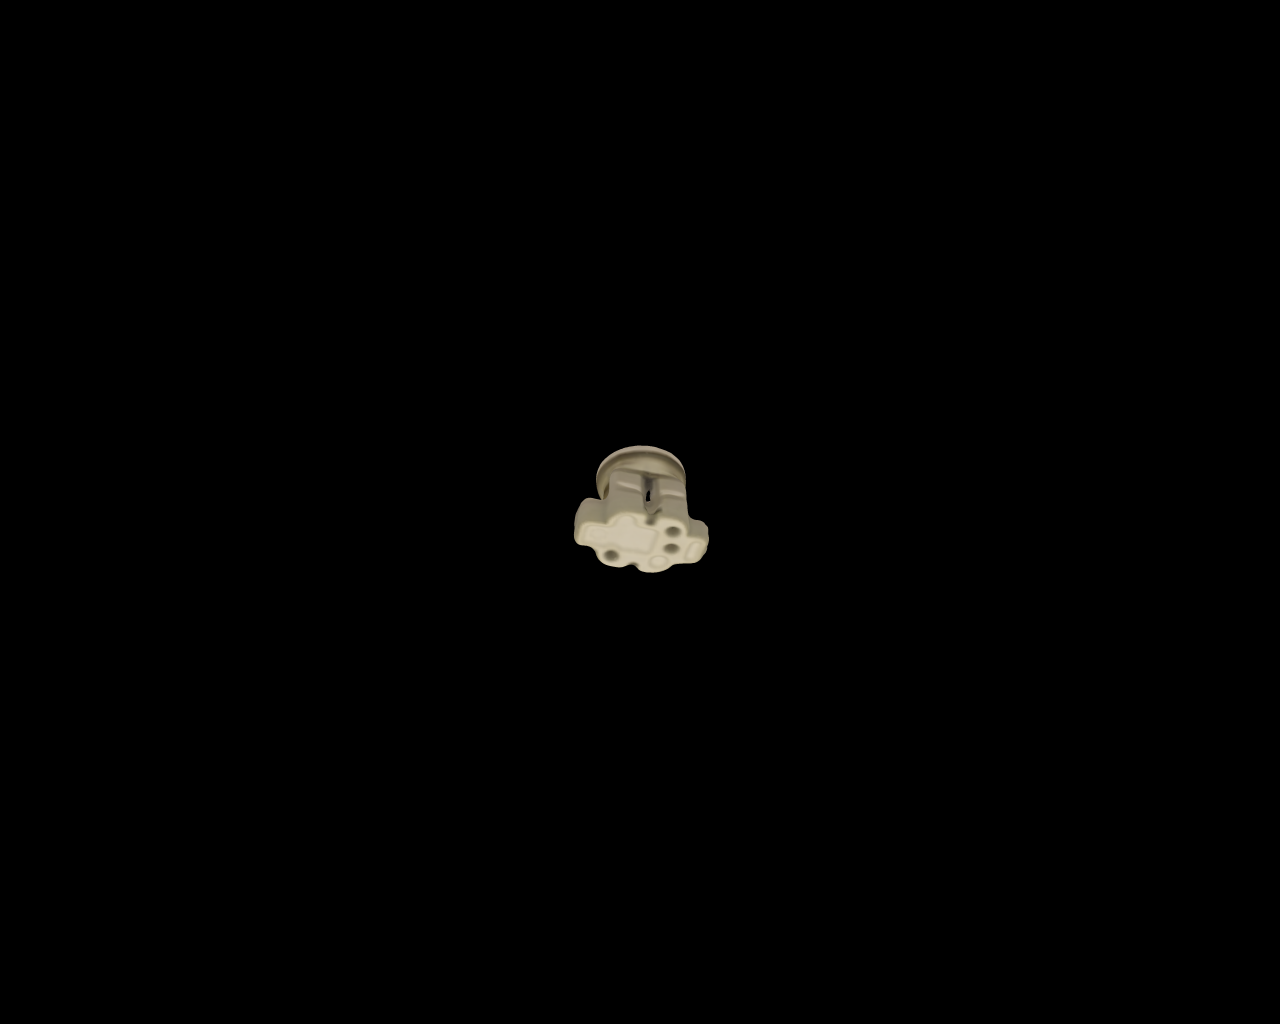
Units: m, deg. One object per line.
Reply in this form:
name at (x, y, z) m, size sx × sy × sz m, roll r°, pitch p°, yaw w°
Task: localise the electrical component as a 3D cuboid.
electrical component at (0.001, -0.003, 0.650) m, size 0.078 × 0.057 × 0.057 m, roll 10°, pitch -43°, yaw -11°
